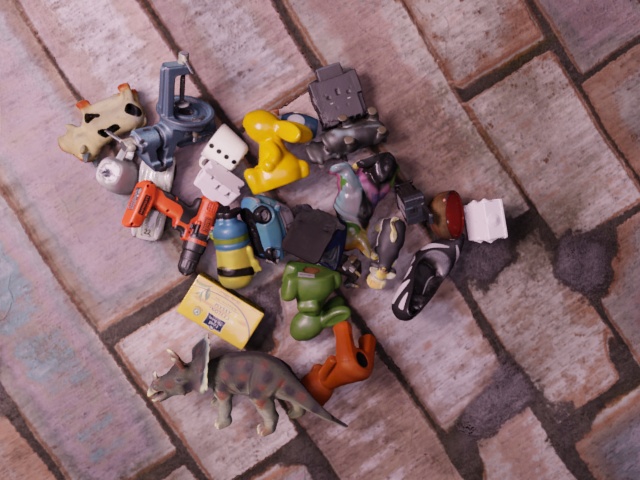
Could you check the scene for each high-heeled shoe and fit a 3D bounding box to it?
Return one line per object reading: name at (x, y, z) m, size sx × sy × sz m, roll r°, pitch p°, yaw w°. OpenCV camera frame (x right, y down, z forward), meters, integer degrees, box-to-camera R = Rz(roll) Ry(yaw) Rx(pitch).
high-heeled shoe at (0.248, 0.076, 1.190) m, size 0.086 × 0.145 × 0.248 m, roll 42°, pitch 90°, yaw -5°

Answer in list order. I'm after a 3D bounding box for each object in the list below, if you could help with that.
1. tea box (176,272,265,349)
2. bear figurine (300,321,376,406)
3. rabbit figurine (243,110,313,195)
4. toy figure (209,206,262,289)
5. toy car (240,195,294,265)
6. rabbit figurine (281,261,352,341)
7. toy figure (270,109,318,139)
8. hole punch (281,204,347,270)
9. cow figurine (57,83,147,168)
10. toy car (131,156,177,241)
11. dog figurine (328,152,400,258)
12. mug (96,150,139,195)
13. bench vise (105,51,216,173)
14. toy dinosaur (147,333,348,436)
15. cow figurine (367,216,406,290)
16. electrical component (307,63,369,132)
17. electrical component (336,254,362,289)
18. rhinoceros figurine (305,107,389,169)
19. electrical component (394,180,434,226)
tea box at (-0.218, 0.155, 1.193) m, size 0.169 × 0.068 × 0.098 m, roll 30°, pitch 89°, yaw -6°
bear figurine at (0.027, 0.288, 1.200) m, size 0.120 × 0.132 × 0.196 m, roll 31°, pitch 130°, yaw -29°
rabbit figurine at (-0.101, -0.198, 1.141) m, size 0.162 × 0.122 × 0.173 m, roll -20°, pitch 94°, yaw 23°
toy figure at (-0.193, 0.020, 1.170) m, size 0.089 × 0.082 × 0.180 m, roll -22°, pitch 115°, yaw -30°
toy car at (-0.104, -0.032, 1.184) m, size 0.103 × 0.109 × 0.161 m, roll -24°, pitch 103°, yaw -24°
rabbit figurine at (-0.016, 0.144, 1.203) m, size 0.159 × 0.121 × 0.170 m, roll 3°, pitch 109°, yaw -12°
toy figure at (-0.083, -0.260, 1.202) m, size 0.154 × 0.057 × 0.064 m, roll 8°, pitch 53°, yaw -3°
hole punch at (-0.002, -0.003, 1.154) m, size 0.142 × 0.092 × 0.115 m, roll 24°, pitch 86°, yaw 37°
cow figurine at (-0.469, -0.241, 1.159) m, size 0.195 × 0.085 × 0.127 m, roll -26°, pitch 87°, yaw -4°
toy car at (-0.365, -0.098, 1.181) m, size 0.073 × 0.056 × 0.201 m, roll 10°, pitch 91°, yaw -5°
dog figurine at (0.100, -0.072, 1.198) m, size 0.192 × 0.108 × 0.219 m, roll -15°, pitch 97°, yaw -7°
mug at (-0.429, -0.150, 1.149) m, size 0.081 × 0.107 × 0.109 m, roll 29°, pitch 91°, yaw -6°
bench vise at (-0.306, -0.264, 1.095) m, size 0.223 × 0.240 × 0.129 m, roll -16°, pitch 51°, yaw -34°
toy dinosaur at (-0.143, 0.296, 1.129) m, size 0.405 × 0.131 × 0.192 m, roll 0°, pitch 112°, yaw 7°
cow figurine at (0.151, 0.031, 1.203) m, size 0.068 × 0.098 × 0.167 m, roll 13°, pitch 85°, yaw -3°
electrical component at (0.036, -0.324, 1.209) m, size 0.115 × 0.058 × 0.134 m, roll -21°, pitch 93°, yaw -6°
electrical component at (0.063, 0.066, 1.201) m, size 0.078 × 0.102 × 0.045 m, roll 24°, pitch 61°, yaw 13°
rhinoceros figurine at (0.059, -0.223, 1.190) m, size 0.190 × 0.112 × 0.073 m, roll -21°, pitch 77°, yaw -9°
electrical component at (0.208, -0.071, 1.189) m, size 0.048 × 0.119 × 0.074 m, roll -17°, pitch 133°, yaw -1°
